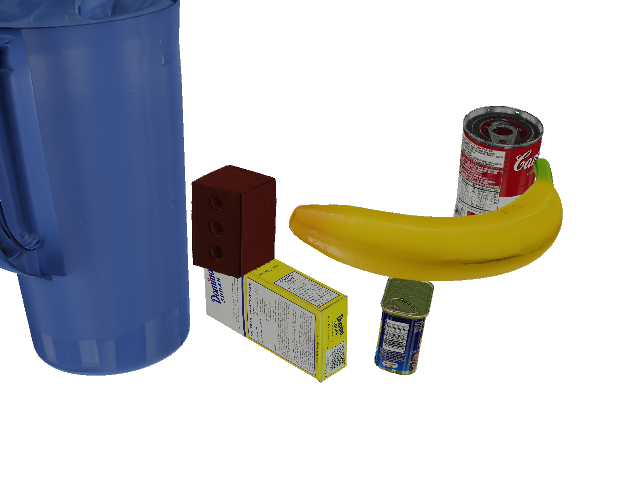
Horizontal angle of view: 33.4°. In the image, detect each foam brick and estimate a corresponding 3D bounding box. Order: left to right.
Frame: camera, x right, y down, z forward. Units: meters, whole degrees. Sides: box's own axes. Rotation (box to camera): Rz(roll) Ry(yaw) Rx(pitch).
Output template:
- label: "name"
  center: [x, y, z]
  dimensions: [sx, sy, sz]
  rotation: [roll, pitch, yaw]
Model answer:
- label: "foam brick"
  center: [-0.073, -0.017, 0.904]
  dimensions: [0.053, 0.078, 0.051]
  rotation: [15, 26, 31]

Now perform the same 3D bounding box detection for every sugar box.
- label: "sugar box"
  center: [-0.049, 0.068, 1.121]
  dimensions: [0.048, 0.093, 0.176]
  rotation: [-27, 41, -37]

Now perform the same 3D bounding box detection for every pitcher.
- label: "pitcher"
  center: [-0.154, -0.035, 0.686]
  dimensions: [0.149, 0.243, 0.145]
  rotation: [-9, 24, -15]

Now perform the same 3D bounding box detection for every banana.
- label: "banana"
  center: [0.077, -0.005, 0.627]
  dimensions: [0.197, 0.037, 0.070]
  rotation: [-11, 44, -32]

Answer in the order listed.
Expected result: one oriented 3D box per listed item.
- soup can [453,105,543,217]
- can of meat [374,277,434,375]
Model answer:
- label: "soup can"
  center: [0.153, -0.056, 0.929]
  dimensions: [0.068, 0.102, 0.068]
  rotation: [1, 35, -1]
- label: "can of meat"
  center: [0.100, 0.102, 1.288]
  dimensions: [0.057, 0.084, 0.102]
  rotation: [11, 25, 7]
